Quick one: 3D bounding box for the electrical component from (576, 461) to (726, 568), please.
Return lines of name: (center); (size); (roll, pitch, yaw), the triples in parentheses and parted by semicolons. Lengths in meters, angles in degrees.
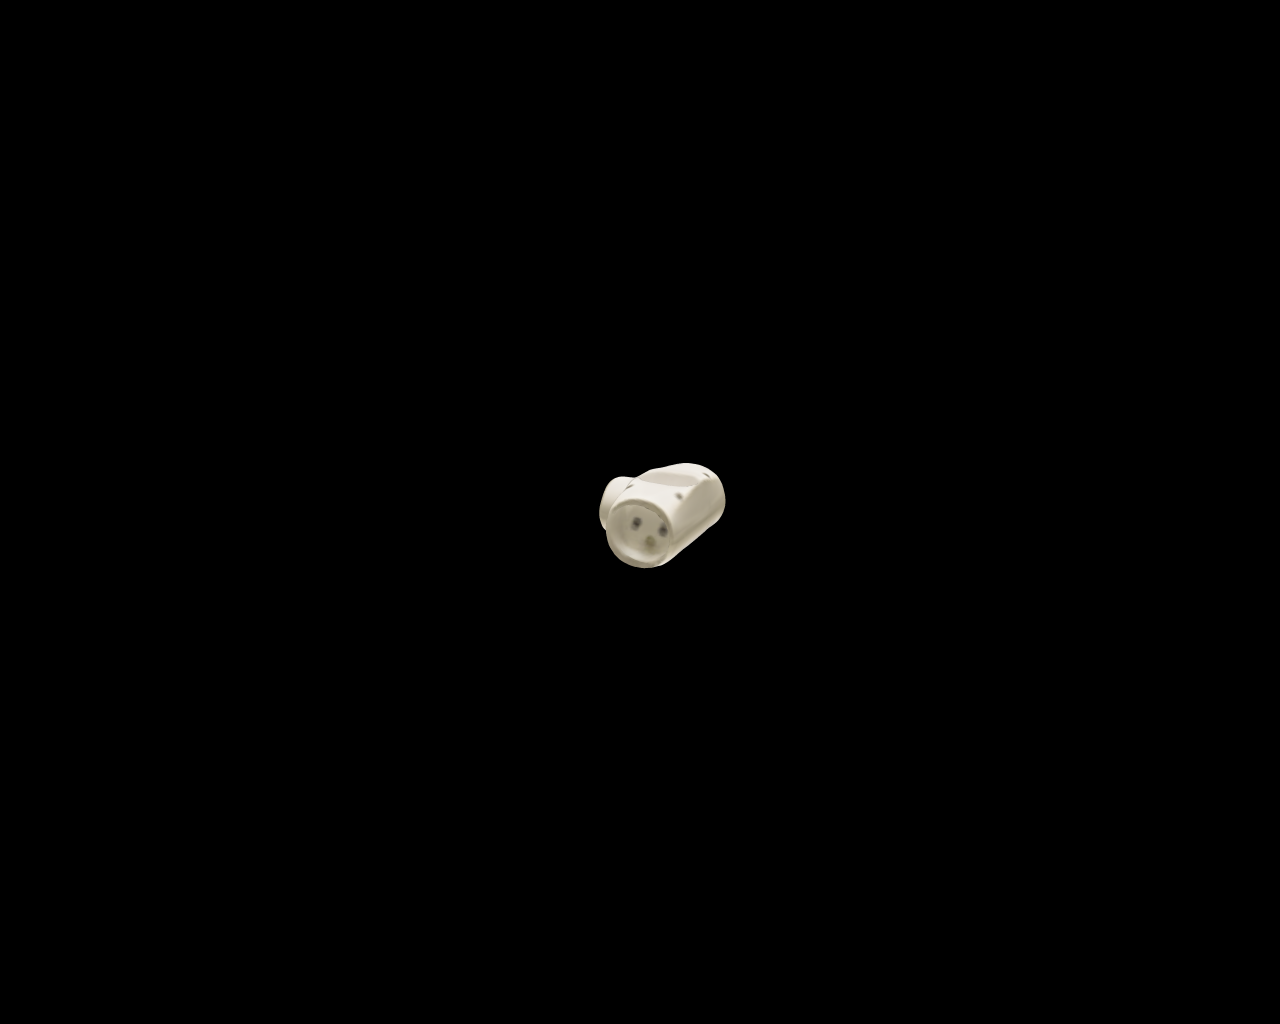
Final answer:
electrical component: (0.001, -0.003, 0.650); (0.079, 0.043, 0.077); (10, 23, 26)
